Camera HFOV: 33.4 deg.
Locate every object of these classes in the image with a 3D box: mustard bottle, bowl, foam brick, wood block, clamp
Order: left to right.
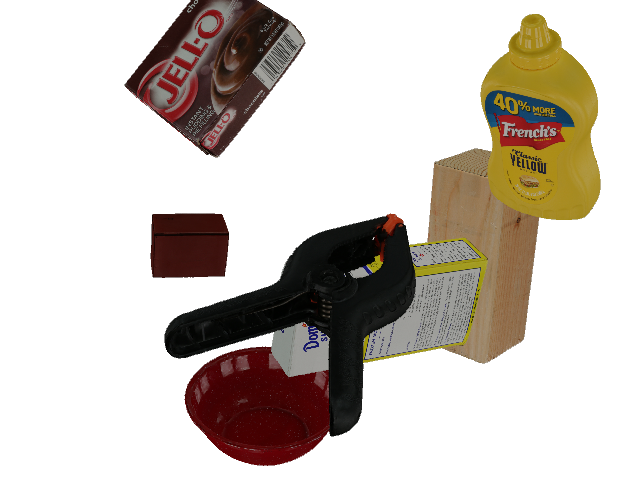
[{"bbox_3d":[-0.138,0.005,1.121,0.078,0.051,0.053,0,24,-11],"label":"foam brick"},{"bbox_3d":[-0.055,0.176,1.078,0.162,0.055,0.162,1,31,-1],"label":"bowl"},{"bbox_3d":[0.010,0.042,0.611,0.120,0.039,0.171,34,50,26],"label":"clamp"},{"bbox_3d":[0.175,0.015,1.163,0.090,0.206,0.090,18,25,36],"label":"wood block"},{"bbox_3d":[0.182,-0.104,0.887,0.096,0.191,0.058,20,54,31],"label":"mustard bottle"}]

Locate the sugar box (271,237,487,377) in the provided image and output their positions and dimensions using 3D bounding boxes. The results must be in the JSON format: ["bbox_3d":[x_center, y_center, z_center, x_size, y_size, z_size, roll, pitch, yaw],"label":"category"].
[{"bbox_3d":[0.049,0.054,0.897,0.176,0.093,0.048,-5,32,-24],"label":"sugar box"}]

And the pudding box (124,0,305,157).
[{"bbox_3d":[-0.079,-0.131,0.797,0.090,0.113,0.039,38,-2,29],"label":"pudding box"}]
